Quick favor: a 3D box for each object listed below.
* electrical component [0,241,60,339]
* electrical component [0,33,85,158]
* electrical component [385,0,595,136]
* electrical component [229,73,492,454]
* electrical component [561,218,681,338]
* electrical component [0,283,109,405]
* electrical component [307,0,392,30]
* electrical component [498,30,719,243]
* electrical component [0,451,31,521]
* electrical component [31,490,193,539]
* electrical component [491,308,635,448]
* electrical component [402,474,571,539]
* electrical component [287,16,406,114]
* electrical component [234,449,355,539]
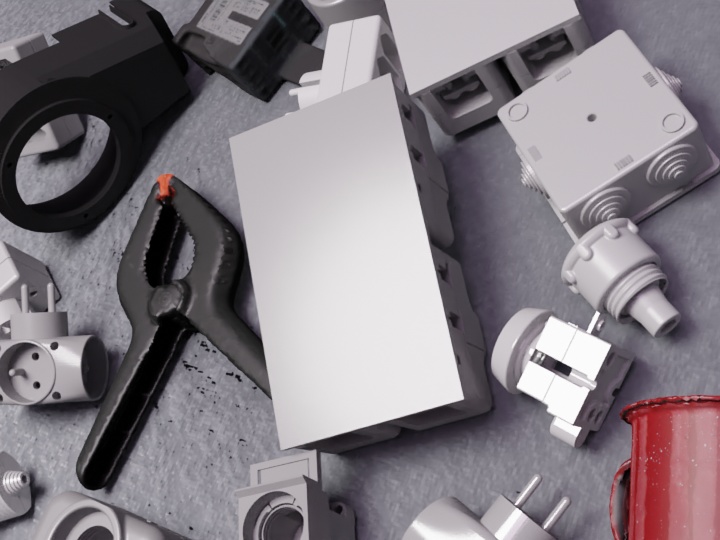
[{"bbox_3d":[-0.250,0.032,0.762,0.066,0.047,0.076,-40,58,6],"label":"electrical component"},{"bbox_3d":[-0.247,-0.142,0.839,0.047,0.083,0.075,-7,24,27],"label":"electrical component"},{"bbox_3d":[0.073,-0.186,0.682,0.105,0.060,0.186,-23,57,18],"label":"electrical component"},{"bbox_3d":[0.000,0.000,0.607,0.105,0.060,0.186,-19,70,21],"label":"electrical component"},{"bbox_3d":[0.139,0.007,0.556,0.048,0.048,0.062,-41,60,5],"label":"electrical component"},{"bbox_3d":[-0.212,0.048,0.713,0.077,0.044,0.079,-3,88,11],"label":"electrical component"},{"bbox_3d":[-0.006,-0.187,0.735,0.055,0.047,0.055,-13,60,24],"label":"electrical component"},{"bbox_3d":[0.135,-0.073,0.595,0.100,0.048,0.099,-33,54,11],"label":"electrical component"},{"bbox_3d":[-0.252,0.147,0.706,0.081,0.043,0.043,-19,58,20],"label":"electrical component"},{"bbox_3d":[-0.144,0.168,0.624,0.095,0.059,0.053,13,73,34],"label":"electrical component"},{"bbox_3d":[0.102,0.049,0.552,0.055,0.048,0.066,27,94,35],"label":"electrical component"},{"bbox_3d":[0.071,0.137,0.527,0.077,0.044,0.079,36,87,37],"label":"electrical component"},{"bbox_3d":[-0.015,-0.113,0.702,0.076,0.047,0.083,-5,64,28],"label":"electrical component"},{"bbox_3d":[-0.032,0.142,0.571,0.042,0.064,0.081,-17,59,23],"label":"electrical component"}]
